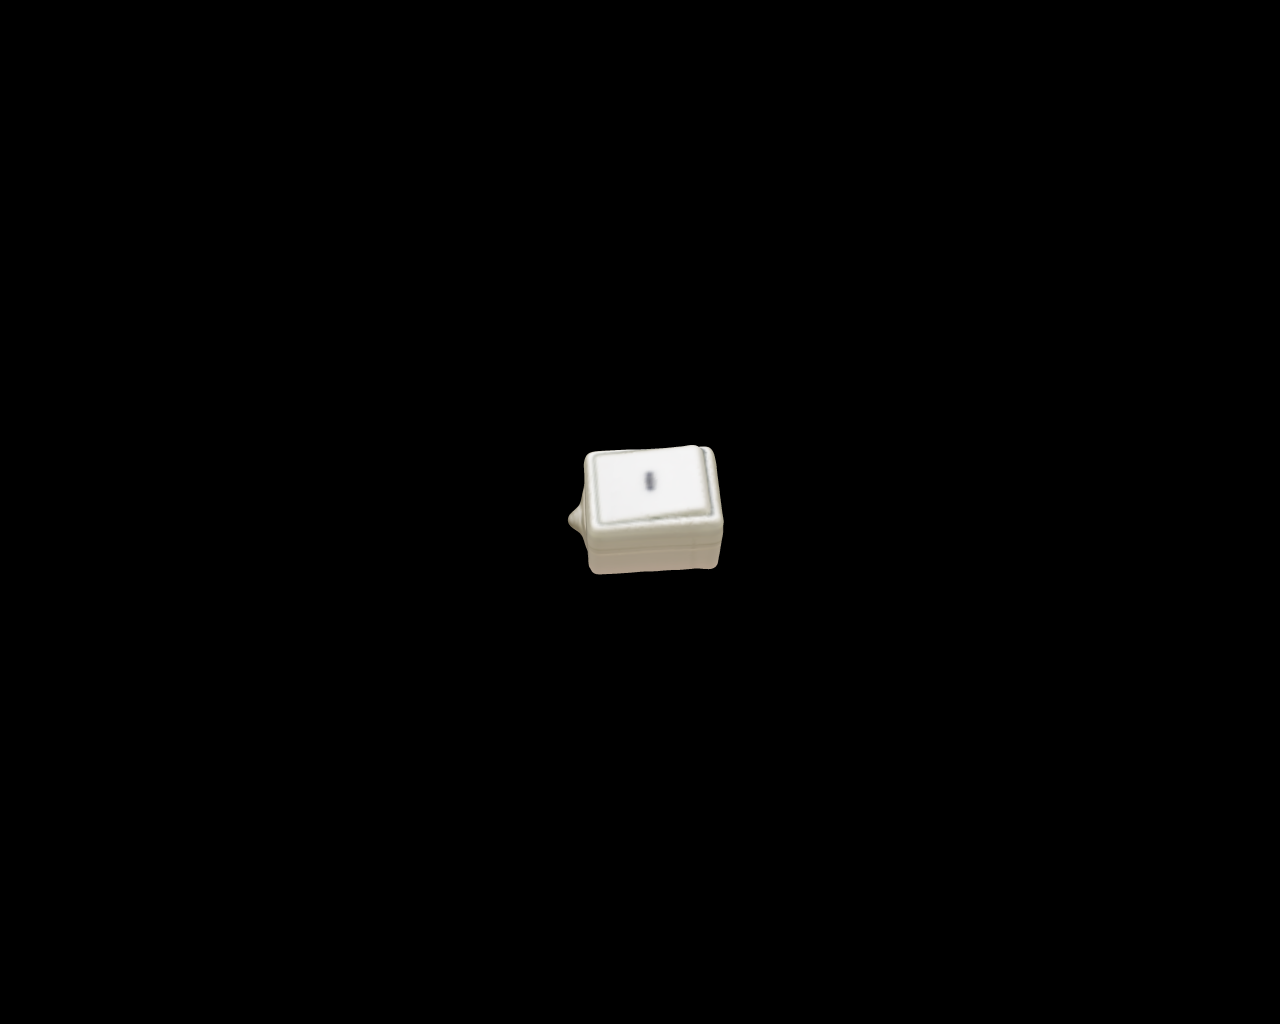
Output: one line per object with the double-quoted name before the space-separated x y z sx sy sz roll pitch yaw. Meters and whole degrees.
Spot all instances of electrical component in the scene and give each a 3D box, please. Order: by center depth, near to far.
"electrical component" 0.001 -0.003 0.650 0.096 0.062 0.061 -3 -34 -2
